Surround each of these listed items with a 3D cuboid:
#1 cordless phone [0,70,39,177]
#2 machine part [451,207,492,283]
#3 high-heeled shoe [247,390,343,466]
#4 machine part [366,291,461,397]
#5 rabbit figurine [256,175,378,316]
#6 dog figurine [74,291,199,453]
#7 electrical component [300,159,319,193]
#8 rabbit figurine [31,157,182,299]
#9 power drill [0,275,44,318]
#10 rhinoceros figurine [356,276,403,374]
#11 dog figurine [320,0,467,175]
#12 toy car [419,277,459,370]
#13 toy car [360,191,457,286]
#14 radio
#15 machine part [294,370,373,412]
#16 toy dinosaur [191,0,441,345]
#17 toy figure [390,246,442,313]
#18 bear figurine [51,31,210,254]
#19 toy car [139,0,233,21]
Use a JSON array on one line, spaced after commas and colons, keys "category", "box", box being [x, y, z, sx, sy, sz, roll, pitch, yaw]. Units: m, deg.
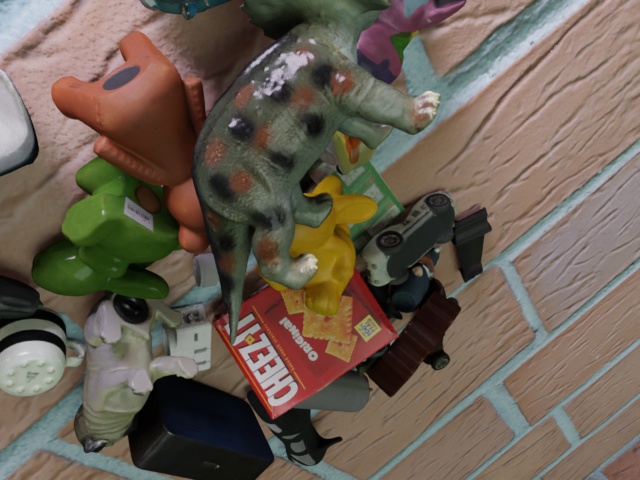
[{"category": "cordless phone", "box": [-0.343, -0.130, 0.448, 0.147, 0.089, 0.184, -24, 128, -14]}, {"category": "machine part", "box": [0.264, 0.010, 0.941, 0.084, 0.039, 0.138, -27, 131, -18]}, {"category": "high-heeled shoe", "box": [-0.071, 0.343, 0.987, 0.145, 0.086, 0.248, -31, 122, 35]}, {"category": "machine part", "box": [0.147, 0.160, 0.844, 0.179, 0.056, 0.179, -47, 166, -15]}, {"category": "rabbit figurine", "box": [-0.001, -0.002, 0.665, 0.162, 0.122, 0.173, -47, 153, -10]}, {"category": "dog figurine", "box": [-0.272, 0.162, 0.689, 0.190, 0.172, 0.121, -38, 152, 28]}, {"category": "electrical component", "box": [-0.071, -0.088, 0.655, 0.115, 0.058, 0.134, -48, 132, 12]}, {"category": "rabbit figurine", "box": [-0.240, 0.004, 0.607, 0.170, 0.121, 0.159, -33, 142, 20]}, {"category": "power drill", "box": [-0.365, 0.024, 0.492, 0.232, 0.207, 0.086, 18, 73, -30]}, {"category": "rhinoceros figurine", "box": [0.088, 0.141, 0.908, 0.112, 0.073, 0.190, -19, 130, -17]}, {"category": "dog figurine", "box": [0.065, -0.203, 0.620, 0.219, 0.109, 0.191, -37, 133, -5]}, {"category": "toy car", "box": [0.205, 0.146, 0.971, 0.053, 0.089, 0.201, -16, 128, -20]}, {"category": "toy car", "box": [0.142, -0.004, 0.824, 0.202, 0.056, 0.073, -37, 130, -28]}, {"category": "radio", "box": [-0.182, 0.286, 0.814, 0.073, 0.131, 0.229, -45, 134, 6]}, {"category": "machine part", "box": [0.004, 0.258, 0.942, 0.243, 0.079, 0.079, 20, 111, -38]}, {"category": "toy dinosaur", "box": [-0.040, -0.091, 0.489, 0.192, 0.131, 0.404, 33, 97, -16]}, {"category": "toy figure", "box": [0.156, 0.054, 0.864, 0.058, 0.154, 0.064, 46, 129, -7]}, {"category": "bear figurine", "box": [-0.153, -0.092, 0.549, 0.120, 0.132, 0.195, -43, 139, -13]}, {"category": "toy car", "box": [-0.094, -0.261, 0.484, 0.162, 0.103, 0.109, -20, 132, -14]}]
